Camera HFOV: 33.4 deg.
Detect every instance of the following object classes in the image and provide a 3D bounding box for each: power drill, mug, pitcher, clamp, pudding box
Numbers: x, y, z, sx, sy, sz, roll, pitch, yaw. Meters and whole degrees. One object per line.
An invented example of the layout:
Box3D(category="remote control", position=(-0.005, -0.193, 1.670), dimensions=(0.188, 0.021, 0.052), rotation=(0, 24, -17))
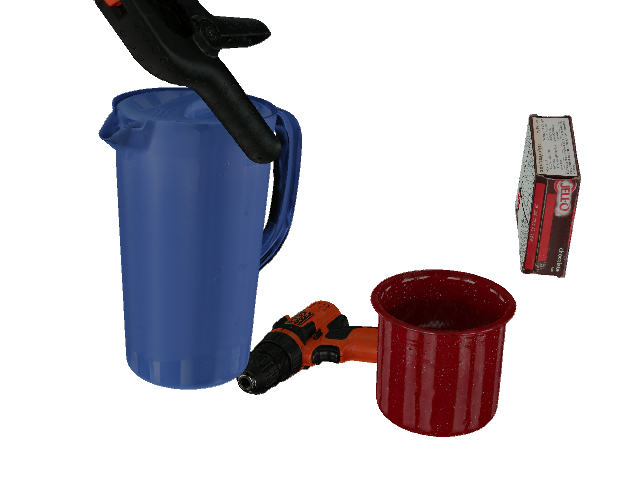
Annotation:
Box3D(category="power drill", position=(0.027, 0.121, 1.110), dimensions=(0.188, 0.057, 0.184), rotation=(9, 24, 26))
Box3D(category="mug", position=(0.078, 0.070, 0.711), dimensions=(0.093, 0.081, 0.117), rotation=(1, 23, 1))
Box3D(category="pitcher", position=(-0.100, -0.005, 0.906), dimensions=(0.149, 0.243, 0.145), rotation=(5, 20, 4))
Box3D(category="clamp", position=(-0.082, -0.121, 0.717), dimensions=(0.039, 0.120, 0.171), rotation=(-30, -27, 28))
Box3D(category="pudding box", position=(0.181, -0.038, 0.851), dimensions=(0.039, 0.090, 0.113), rotation=(5, 32, 4))
